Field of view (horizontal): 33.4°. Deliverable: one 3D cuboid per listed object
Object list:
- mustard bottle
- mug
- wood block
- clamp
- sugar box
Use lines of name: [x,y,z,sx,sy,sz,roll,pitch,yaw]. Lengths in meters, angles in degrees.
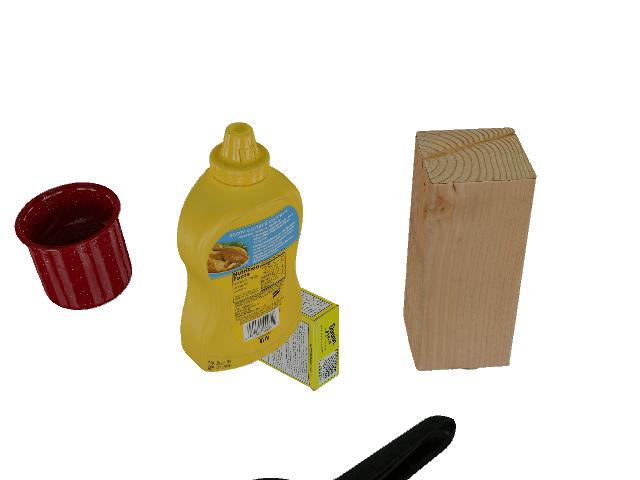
mustard bottle: [-0.057,0.001,0.766,0.096,0.192,0.058,-24,45,-29]
mug: [-0.218,0.000,0.964,0.093,0.081,0.117,-10,40,-2]
wood block: [0.129,0.010,0.967,0.090,0.206,0.090,-3,35,-4]
clamp: [0.003,0.170,0.647,0.210,0.036,0.164,-5,29,4]
sugar box: [-0.059,0.082,1.139,0.176,0.093,0.048,26,39,36]
